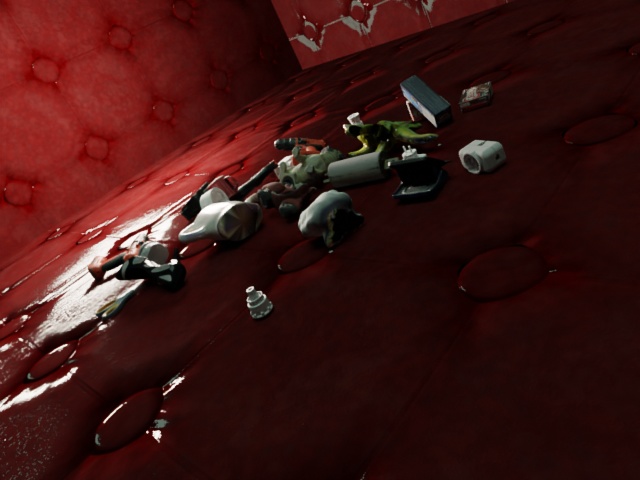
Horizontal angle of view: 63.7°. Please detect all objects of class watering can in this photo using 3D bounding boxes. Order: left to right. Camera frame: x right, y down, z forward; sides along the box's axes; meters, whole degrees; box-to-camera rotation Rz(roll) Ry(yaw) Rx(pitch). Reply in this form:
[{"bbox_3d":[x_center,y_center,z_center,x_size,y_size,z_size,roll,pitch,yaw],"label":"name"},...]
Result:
[{"bbox_3d":[-0.254,-0.075,1.533,0.224,0.102,0.353,1,27,45],"label":"watering can"}]

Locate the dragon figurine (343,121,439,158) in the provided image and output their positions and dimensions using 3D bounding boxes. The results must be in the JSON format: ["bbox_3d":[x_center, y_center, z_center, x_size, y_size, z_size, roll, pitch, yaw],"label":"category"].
[{"bbox_3d":[0.225,-0.335,1.586,0.411,0.120,0.247,8,32,39],"label":"dragon figurine"}]

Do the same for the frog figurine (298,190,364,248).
[{"bbox_3d":[0.004,-0.062,1.223,0.161,0.120,0.138,25,74,48],"label":"frog figurine"}]
